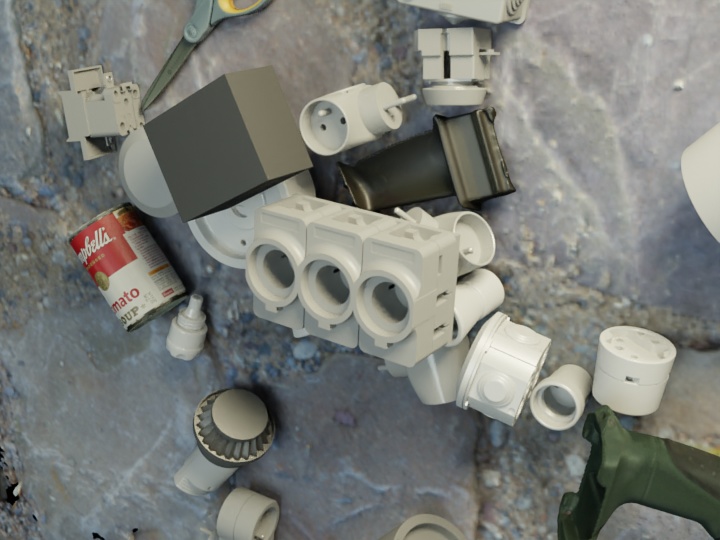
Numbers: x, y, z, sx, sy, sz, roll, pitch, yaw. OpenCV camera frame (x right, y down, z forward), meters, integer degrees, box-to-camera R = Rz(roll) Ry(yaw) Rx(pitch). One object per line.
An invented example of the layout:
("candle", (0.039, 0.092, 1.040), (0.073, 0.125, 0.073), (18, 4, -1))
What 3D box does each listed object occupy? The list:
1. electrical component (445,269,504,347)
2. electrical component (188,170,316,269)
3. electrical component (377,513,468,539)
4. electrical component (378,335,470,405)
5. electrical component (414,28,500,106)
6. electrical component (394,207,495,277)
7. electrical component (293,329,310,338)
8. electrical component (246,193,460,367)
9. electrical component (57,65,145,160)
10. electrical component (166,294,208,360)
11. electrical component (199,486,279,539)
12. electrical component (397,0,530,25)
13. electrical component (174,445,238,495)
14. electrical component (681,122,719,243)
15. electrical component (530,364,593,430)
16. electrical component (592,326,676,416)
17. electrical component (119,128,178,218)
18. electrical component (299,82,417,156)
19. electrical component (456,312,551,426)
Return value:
("electrical component", (0.082, 0.026, 0.838), (0.044, 0.065, 0.044), (26, 131, 34))
("electrical component", (-0.088, -0.060, 0.907), (0.108, 0.060, 0.108), (9, 109, 27))
("electrical component", (0.049, 0.269, 0.915), (0.060, 0.108, 0.108), (-36, 87, 39))
("electrical component", (0.046, 0.068, 0.884), (0.079, 0.044, 0.077), (-9, 102, 31))
("electrical component", (0.070, -0.150, 0.799), (0.066, 0.048, 0.055), (5, 101, 28))
("electrical component", (0.050, -0.022, 0.830), (0.079, 0.043, 0.077), (35, 144, -24))
("electrical component", (-0.046, 0.024, 0.921), (0.045, 0.045, 0.055), (-18, 96, 32))
("electrical component", (-0.008, 0.005, 0.806), (0.150, 0.062, 0.089), (16, 115, 31))
("electrical component", (-0.232, -0.143, 0.972), (0.064, 0.042, 0.081), (1, 107, 27))
("electrical component", (-0.158, 0.051, 0.999), (0.035, 0.035, 0.061), (27, 116, 19))
("electrical component", (-0.126, 0.271, 1.043), (0.074, 0.052, 0.138), (17, 114, 24))
("electrical component", (0.078, -0.226, 0.767), (0.100, 0.048, 0.099), (18, 114, 23))
("electrical component", (-0.145, 0.188, 1.032), (0.043, 0.043, 0.081), (47, 122, 8))
("electrical component", (0.258, -0.055, 0.697), (0.064, 0.099, 0.099), (-35, 87, 39))
("electrical component", (0.157, 0.097, 0.830), (0.040, 0.046, 0.040), (9, 110, 26))
("electrical component", (0.201, 0.075, 0.795), (0.055, 0.055, 0.047), (18, 117, 23))
("electrical component", (-0.168, -0.090, 0.948), (0.080, 0.051, 0.080), (9, 111, 26))
("electrical component", (0.006, -0.121, 0.825), (0.079, 0.077, 0.044), (-14, 99, 32))
("electrical component", (0.110, 0.077, 0.831), (0.051, 0.080, 0.080), (24, 116, 15))
